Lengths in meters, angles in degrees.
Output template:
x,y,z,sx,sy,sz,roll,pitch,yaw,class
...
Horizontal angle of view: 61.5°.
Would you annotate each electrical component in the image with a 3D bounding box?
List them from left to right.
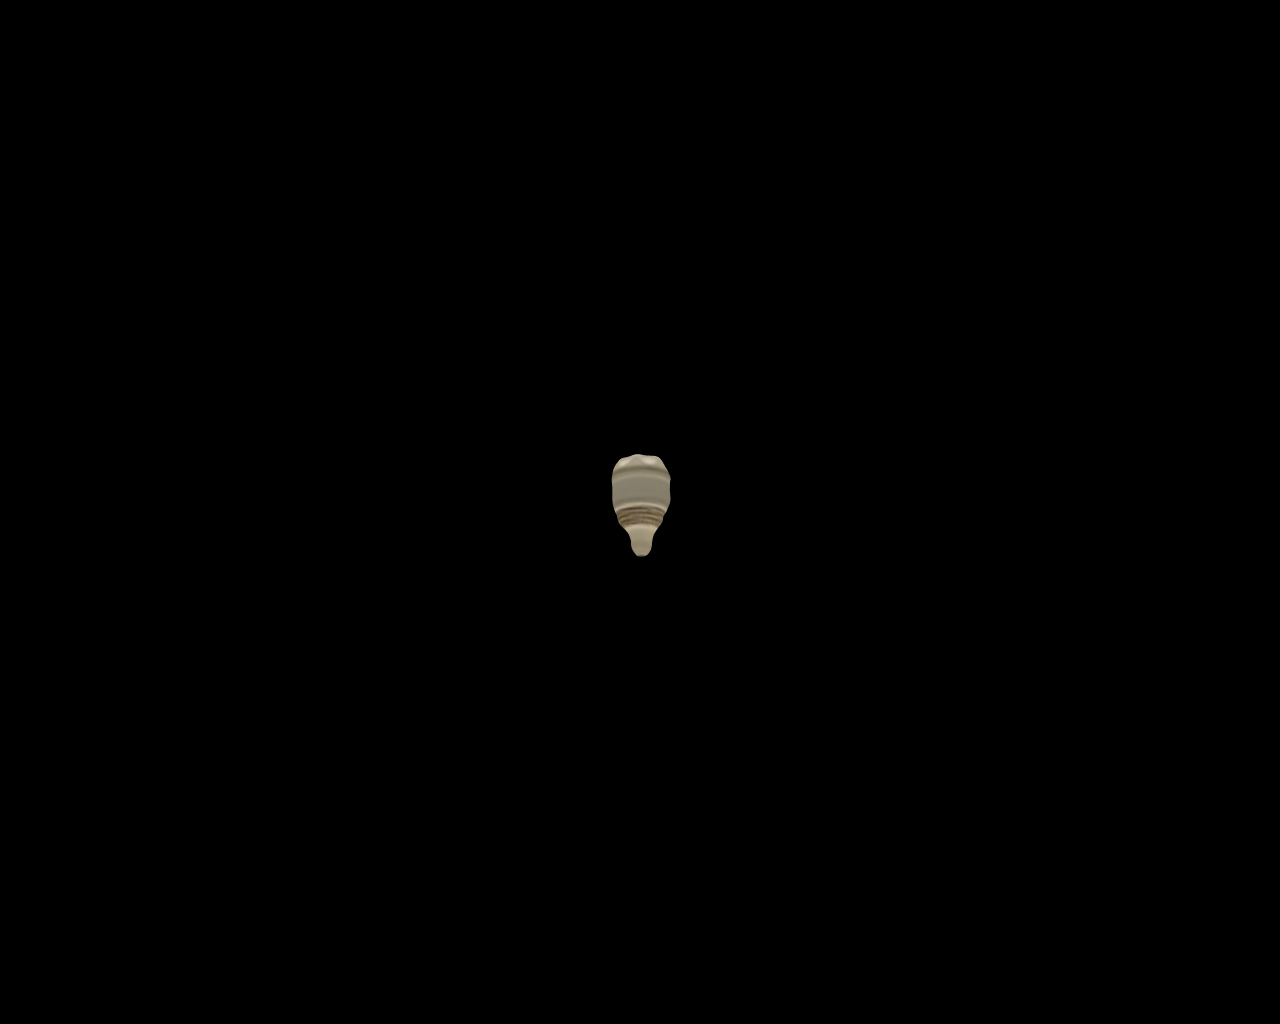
x,y,z,sx,sy,sz,roll,pitch,yaw,class
0.001,-0.003,0.650,0.035,0.061,0.035,0,-16,0,electrical component
